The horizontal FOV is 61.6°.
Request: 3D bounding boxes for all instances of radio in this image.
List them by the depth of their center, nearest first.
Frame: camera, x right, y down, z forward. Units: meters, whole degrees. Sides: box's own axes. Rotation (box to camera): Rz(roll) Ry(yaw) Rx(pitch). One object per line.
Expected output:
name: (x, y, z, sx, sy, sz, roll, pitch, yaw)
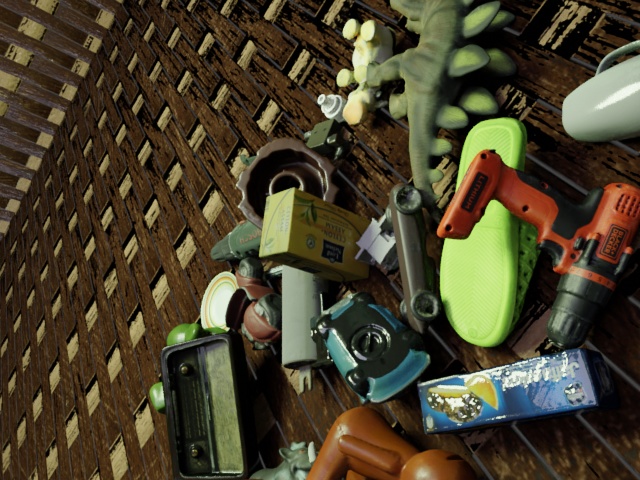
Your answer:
radio: (-0.182, 0.273, 0.882, 0.131, 0.073, 0.229, -11, 79, 8)

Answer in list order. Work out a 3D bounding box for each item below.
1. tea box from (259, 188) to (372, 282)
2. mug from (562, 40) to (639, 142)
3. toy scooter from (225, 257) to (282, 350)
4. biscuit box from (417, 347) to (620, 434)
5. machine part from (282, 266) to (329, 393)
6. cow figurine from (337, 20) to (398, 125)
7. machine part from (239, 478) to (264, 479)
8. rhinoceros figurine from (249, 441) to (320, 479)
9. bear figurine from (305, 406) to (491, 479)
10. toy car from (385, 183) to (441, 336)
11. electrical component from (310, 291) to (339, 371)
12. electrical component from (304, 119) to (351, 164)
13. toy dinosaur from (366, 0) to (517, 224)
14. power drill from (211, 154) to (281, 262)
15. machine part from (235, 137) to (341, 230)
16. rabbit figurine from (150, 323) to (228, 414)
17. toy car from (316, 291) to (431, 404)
tea box: (-0.002, -0.002, 0.805, 0.068, 0.169, 0.098, -12, 67, 44)
mug: (0.324, -0.158, 0.587, 0.107, 0.081, 0.109, -17, 67, 52)
toy scooter: (-0.118, 0.131, 0.949, 0.135, 0.075, 0.184, -60, 42, 20)
biscuit box: (0.208, 0.169, 0.587, 0.203, 0.062, 0.059, -28, 56, 38)
machine part: (-0.022, 0.115, 0.849, 0.079, 0.079, 0.243, -23, 57, 40)
cow figurine: (0.084, -0.274, 0.900, 0.068, 0.098, 0.167, 18, 107, 43)
machine part: (-0.094, 0.429, 0.713, 0.201, 0.087, 0.201, -26, 95, 38)
rhinoceros figurine: (-0.035, 0.351, 0.774, 0.190, 0.073, 0.112, -36, 43, 33)
bear figurine: (0.094, 0.283, 0.627, 0.196, 0.120, 0.132, 23, 95, 44)
toy car: (0.125, 0.023, 0.707, 0.089, 0.053, 0.202, 107, 156, -76)
electrical component: (0.026, 0.132, 0.794, 0.048, 0.074, 0.119, -23, 56, 41)
electrical component: (0.008, -0.171, 0.964, 0.102, 0.045, 0.078, -14, 47, 42)
toy dinosaur: (0.170, -0.242, 0.772, 0.199, 0.105, 0.471, 2, 79, 45)
power drill: (-0.129, -0.065, 1.040, 0.232, 0.086, 0.207, -9, 64, 44)
machine part: (-0.052, -0.082, 0.915, 0.179, 0.056, 0.179, -2, 77, 7)
rabbit figurine: (-0.247, 0.220, 1.009, 0.159, 0.121, 0.170, -50, 45, 24)
toy car: (0.069, 0.151, 0.710, 0.109, 0.102, 0.162, -35, 48, -13)
